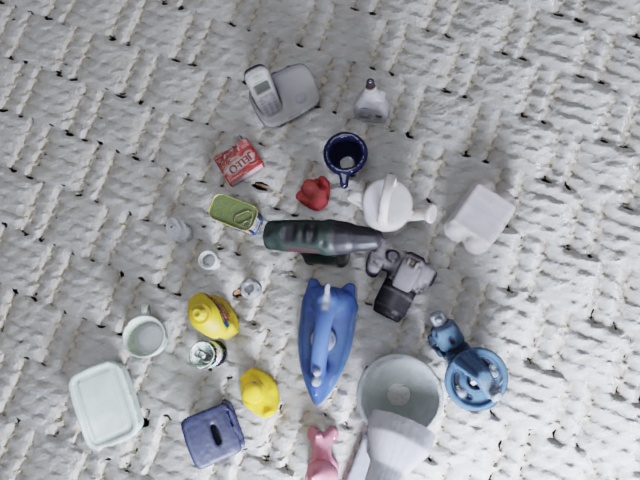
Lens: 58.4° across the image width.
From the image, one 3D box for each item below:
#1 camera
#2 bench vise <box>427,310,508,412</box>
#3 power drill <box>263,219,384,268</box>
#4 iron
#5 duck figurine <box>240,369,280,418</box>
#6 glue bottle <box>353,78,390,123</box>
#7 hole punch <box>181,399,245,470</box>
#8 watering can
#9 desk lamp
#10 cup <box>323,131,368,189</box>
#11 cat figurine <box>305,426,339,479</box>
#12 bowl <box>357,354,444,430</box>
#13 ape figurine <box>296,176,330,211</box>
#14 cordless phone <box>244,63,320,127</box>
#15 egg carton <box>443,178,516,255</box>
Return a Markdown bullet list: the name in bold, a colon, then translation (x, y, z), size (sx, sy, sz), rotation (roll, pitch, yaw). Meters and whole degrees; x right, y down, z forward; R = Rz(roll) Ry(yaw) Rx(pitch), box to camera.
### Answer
- **camera**: translation (0.148, 0.086, 1.157), size (0.143, 0.101, 0.137), rotation (27, 84, 9)
- **bench vise**: translation (0.264, 0.234, 1.061), size (0.207, 0.220, 0.121), rotation (41, 86, 10)
- **power drill**: translation (0.010, 0.004, 1.127), size (0.229, 0.208, 0.076), rotation (3, 81, 6)
- **iron**: translation (0.006, 0.204, 1.128), size (0.118, 0.141, 0.258), rotation (6, 81, 6)
- **duck figurine**: translation (-0.127, 0.310, 1.150), size (0.077, 0.086, 0.104), rotation (-31, 79, -1)
- **glue bottle**: translation (0.106, -0.293, 1.187), size (0.078, 0.173, 0.037), rotation (11, 81, 7)
- **hole punch**: translation (-0.212, 0.385, 1.141), size (0.101, 0.091, 0.108), rotation (-23, 79, 1)
- **watering can**: translation (0.141, -0.072, 1.136), size (0.172, 0.194, 0.101), rotation (-7, 80, 4)
- **desk lamp**: translation (0.122, 0.411, 1.047), size (0.118, 0.213, 0.203), rotation (21, 83, 8)
- **cup**: translation (0.055, -0.158, 1.209), size (0.091, 0.095, 0.118), rotation (1, 80, 5)
- **cat figurine**: translation (0.003, 0.430, 1.102), size (0.067, 0.118, 0.128), rotation (-5, 80, 4)
- **bowl**: translation (0.156, 0.308, 1.132), size (0.167, 0.075, 0.167), rotation (-1, 80, 5)
- **ape figurine**: translation (-0.015, -0.103, 1.207), size (0.078, 0.092, 0.076), rotation (-15, 79, 2)
- **cordless phone**: translation (-0.083, -0.325, 1.203), size (0.147, 0.185, 0.094), rotation (-30, 79, 0)
- **egg carton**: translation (0.330, -0.048, 1.180), size (0.107, 0.069, 0.150), rotation (33, 85, 9)
